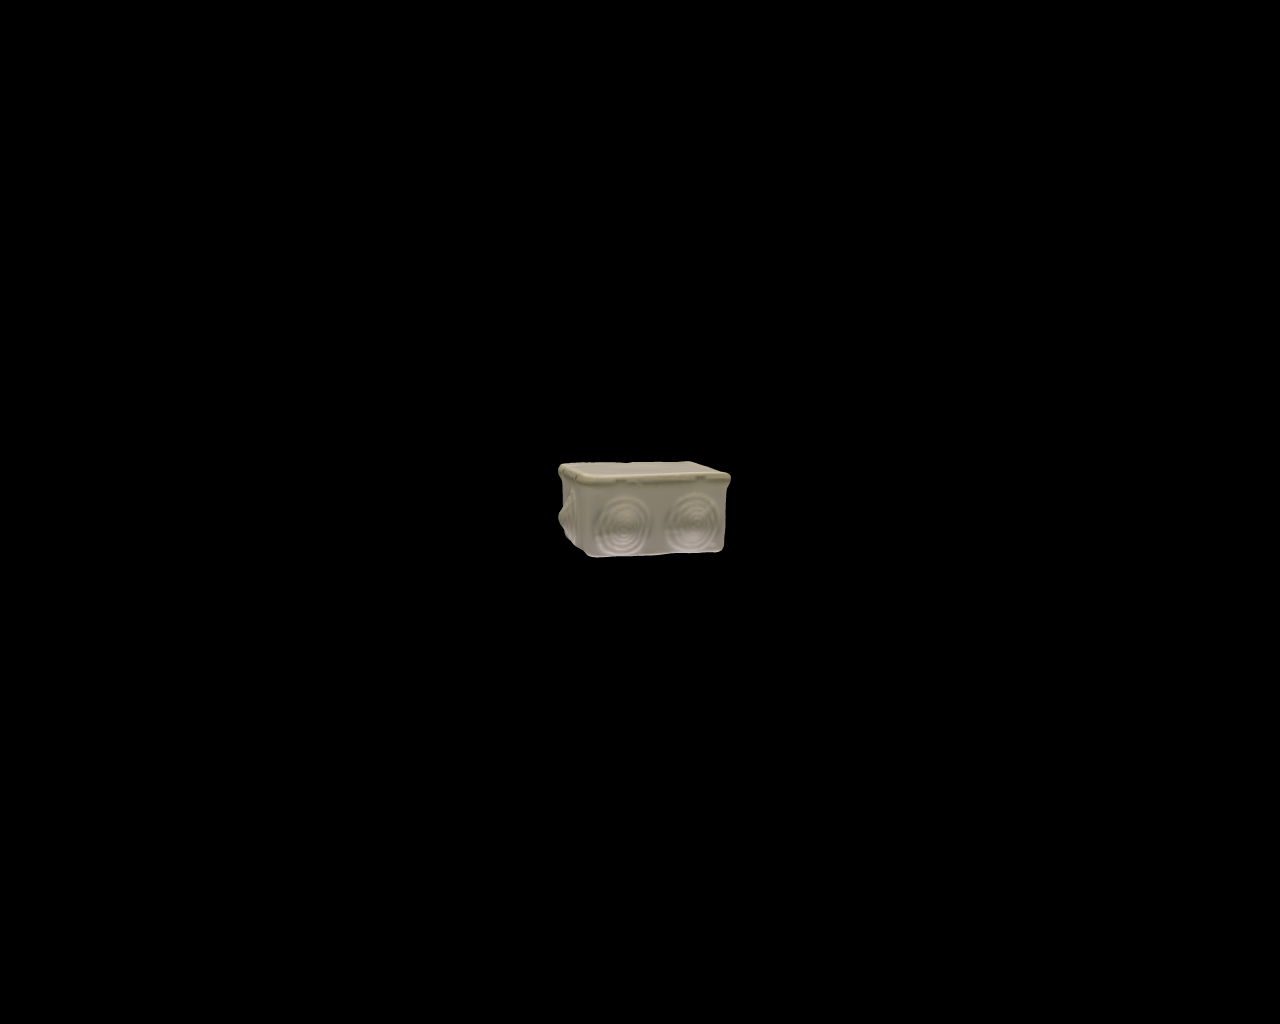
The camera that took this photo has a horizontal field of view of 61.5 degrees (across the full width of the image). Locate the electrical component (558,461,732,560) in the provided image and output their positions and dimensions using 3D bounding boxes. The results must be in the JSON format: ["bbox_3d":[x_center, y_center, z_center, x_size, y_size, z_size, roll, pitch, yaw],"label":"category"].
[{"bbox_3d":[0.001,-0.003,0.650,0.100,0.048,0.100,-2,8,-14],"label":"electrical component"}]
